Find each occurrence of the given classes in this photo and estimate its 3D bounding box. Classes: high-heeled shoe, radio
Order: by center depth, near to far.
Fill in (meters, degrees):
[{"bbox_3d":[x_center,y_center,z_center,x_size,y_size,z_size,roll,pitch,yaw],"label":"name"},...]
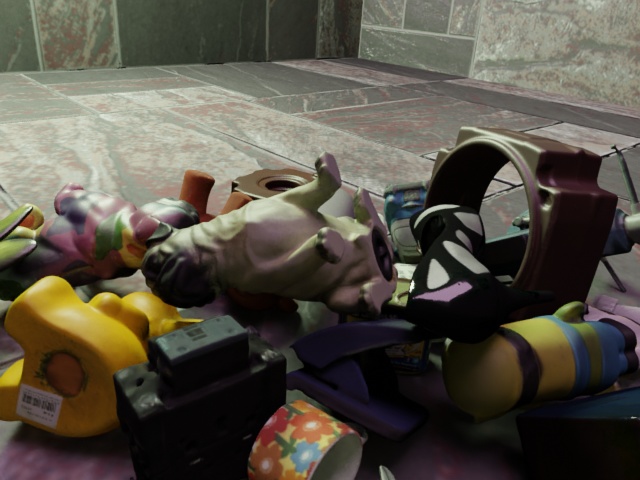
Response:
[{"bbox_3d":[0.279,0.144,0.395,0.230,0.073,0.131,-6,-14,-18],"label":"radio"},{"bbox_3d":[0.097,0.021,0.497,0.145,0.086,0.249,-1,17,-19],"label":"high-heeled shoe"}]

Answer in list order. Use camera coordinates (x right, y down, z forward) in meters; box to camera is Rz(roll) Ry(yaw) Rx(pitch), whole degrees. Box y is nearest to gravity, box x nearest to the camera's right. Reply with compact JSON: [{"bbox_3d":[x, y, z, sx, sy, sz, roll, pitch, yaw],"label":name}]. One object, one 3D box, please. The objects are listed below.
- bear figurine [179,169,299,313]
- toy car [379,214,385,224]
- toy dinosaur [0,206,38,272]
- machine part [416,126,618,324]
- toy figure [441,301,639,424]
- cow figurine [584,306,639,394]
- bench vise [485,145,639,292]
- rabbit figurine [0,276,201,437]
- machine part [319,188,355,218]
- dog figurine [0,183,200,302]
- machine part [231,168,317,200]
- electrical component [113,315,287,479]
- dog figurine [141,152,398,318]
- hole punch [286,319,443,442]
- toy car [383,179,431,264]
[{"bbox_3d":[-0.100,0.004,0.657,0.196,0.132,0.120,19,-6,44],"label":"bear figurine"},{"bbox_3d":[0.058,0.004,0.758,0.074,0.056,0.202,4,25,1],"label":"toy car"},{"bbox_3d":[-0.371,0.020,0.506,0.198,0.105,0.472,-39,45,-5],"label":"toy dinosaur"},{"bbox_3d":[0.193,-0.014,0.577,0.087,0.201,0.201,0,21,-23],"label":"machine part"},{"bbox_3d":[0.189,0.101,0.462,0.180,0.089,0.082,-5,60,-12],"label":"toy figure"},{"bbox_3d":[0.288,0.095,0.580,0.098,0.068,0.168,-5,28,-25],"label":"cow figurine"},{"bbox_3d":[0.319,0.003,0.671,0.240,0.223,0.129,2,65,-39],"label":"bench vise"},{"bbox_3d":[-0.172,0.089,0.485,0.162,0.121,0.173,8,9,4],"label":"rabbit figurine"},{"bbox_3d":[-0.001,-0.002,0.631,0.079,0.079,0.243,7,25,8],"label":"machine part"},{"bbox_3d":[-0.238,0.013,0.586,0.219,0.108,0.191,12,41,36],"label":"dog figurine"},{"bbox_3d":[-0.064,-0.075,0.913,0.179,0.056,0.179,2,25,-1],"label":"machine part"},{"bbox_3d":[-0.085,0.123,0.395,0.115,0.134,0.058,-18,32,-35],"label":"electrical component"},{"bbox_3d":[-0.041,0.025,0.488,0.191,0.172,0.121,-19,41,25],"label":"dog figurine"},{"bbox_3d":[0.042,0.102,0.463,0.116,0.092,0.142,17,2,24],"label":"hole punch"},{"bbox_3d":[0.144,-0.010,0.733,0.109,0.161,0.103,-5,61,22],"label":"toy car"}]
